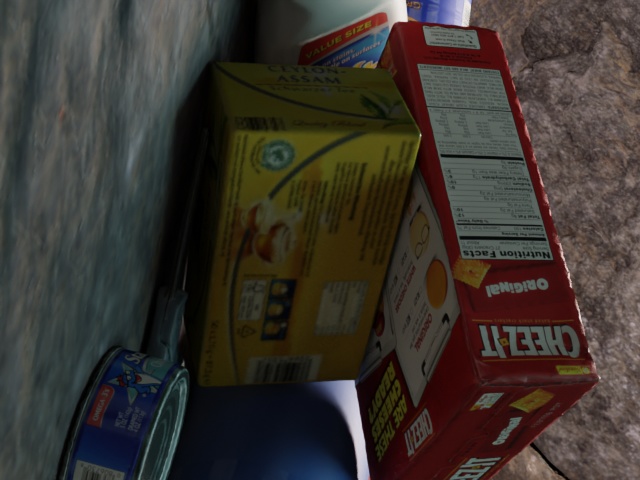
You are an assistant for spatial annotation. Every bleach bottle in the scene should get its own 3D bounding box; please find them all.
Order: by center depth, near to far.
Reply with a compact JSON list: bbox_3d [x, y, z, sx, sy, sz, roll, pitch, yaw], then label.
[{"bbox_3d":[0.000,-0.113,0.620,0.251,0.102,0.068,78,-1,-68],"label":"bleach bottle"}]

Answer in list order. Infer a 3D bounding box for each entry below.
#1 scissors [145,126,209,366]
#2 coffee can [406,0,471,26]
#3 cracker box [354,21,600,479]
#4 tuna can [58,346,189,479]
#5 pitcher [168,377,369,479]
[{"bbox_3d":[-0.077,0.040,0.567,0.096,0.016,0.202,-45,150,-85],"label":"scissors"},{"bbox_3d":[0.063,-0.139,0.839,0.103,0.103,0.140,45,51,-85],"label":"coffee can"},{"bbox_3d":[0.066,0.014,0.589,0.164,0.072,0.214,114,-29,-55],"label":"cracker box"},{"bbox_3d":[-0.088,0.094,0.485,0.086,0.034,0.086,16,89,-86],"label":"tuna can"},{"bbox_3d":[-0.031,0.136,0.655,0.149,0.145,0.242,64,17,-18],"label":"pitcher"}]
